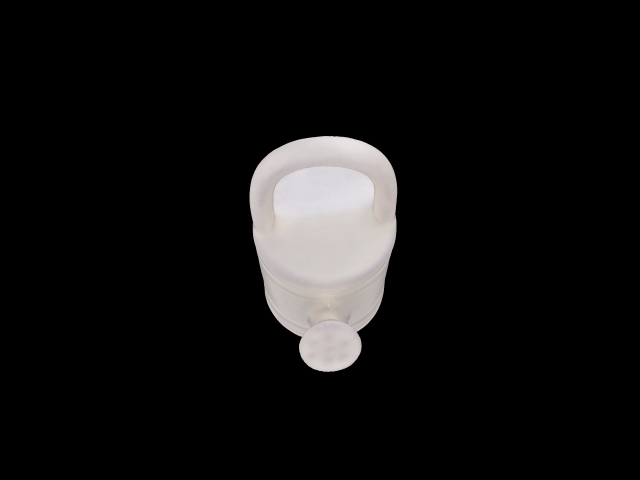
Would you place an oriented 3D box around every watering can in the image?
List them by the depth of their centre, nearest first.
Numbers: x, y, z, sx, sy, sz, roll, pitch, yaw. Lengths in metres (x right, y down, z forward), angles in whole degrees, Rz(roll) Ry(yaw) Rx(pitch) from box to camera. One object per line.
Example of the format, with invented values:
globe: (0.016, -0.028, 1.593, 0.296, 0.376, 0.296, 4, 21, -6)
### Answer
watering can: (0.006, 0.001, 0.400, 0.101, 0.194, 0.172, -22, 64, -11)
